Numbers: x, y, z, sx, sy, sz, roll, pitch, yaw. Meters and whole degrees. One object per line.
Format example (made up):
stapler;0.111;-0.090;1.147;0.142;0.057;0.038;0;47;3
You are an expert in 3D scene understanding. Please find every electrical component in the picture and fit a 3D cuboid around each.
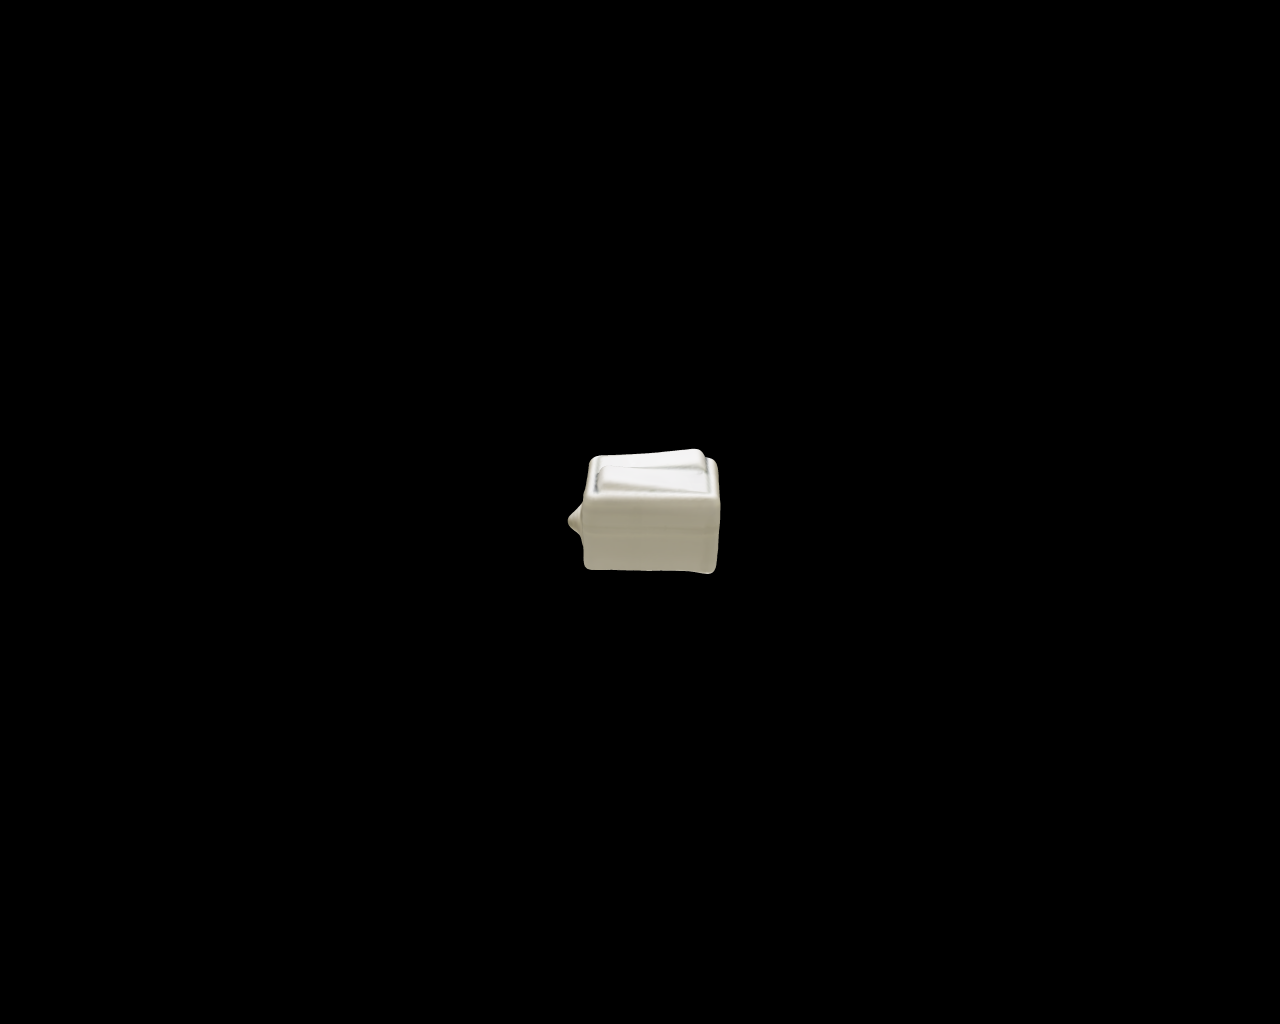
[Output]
electrical component;0.001;-0.003;0.650;0.096;0.061;0.062;1;28;2
